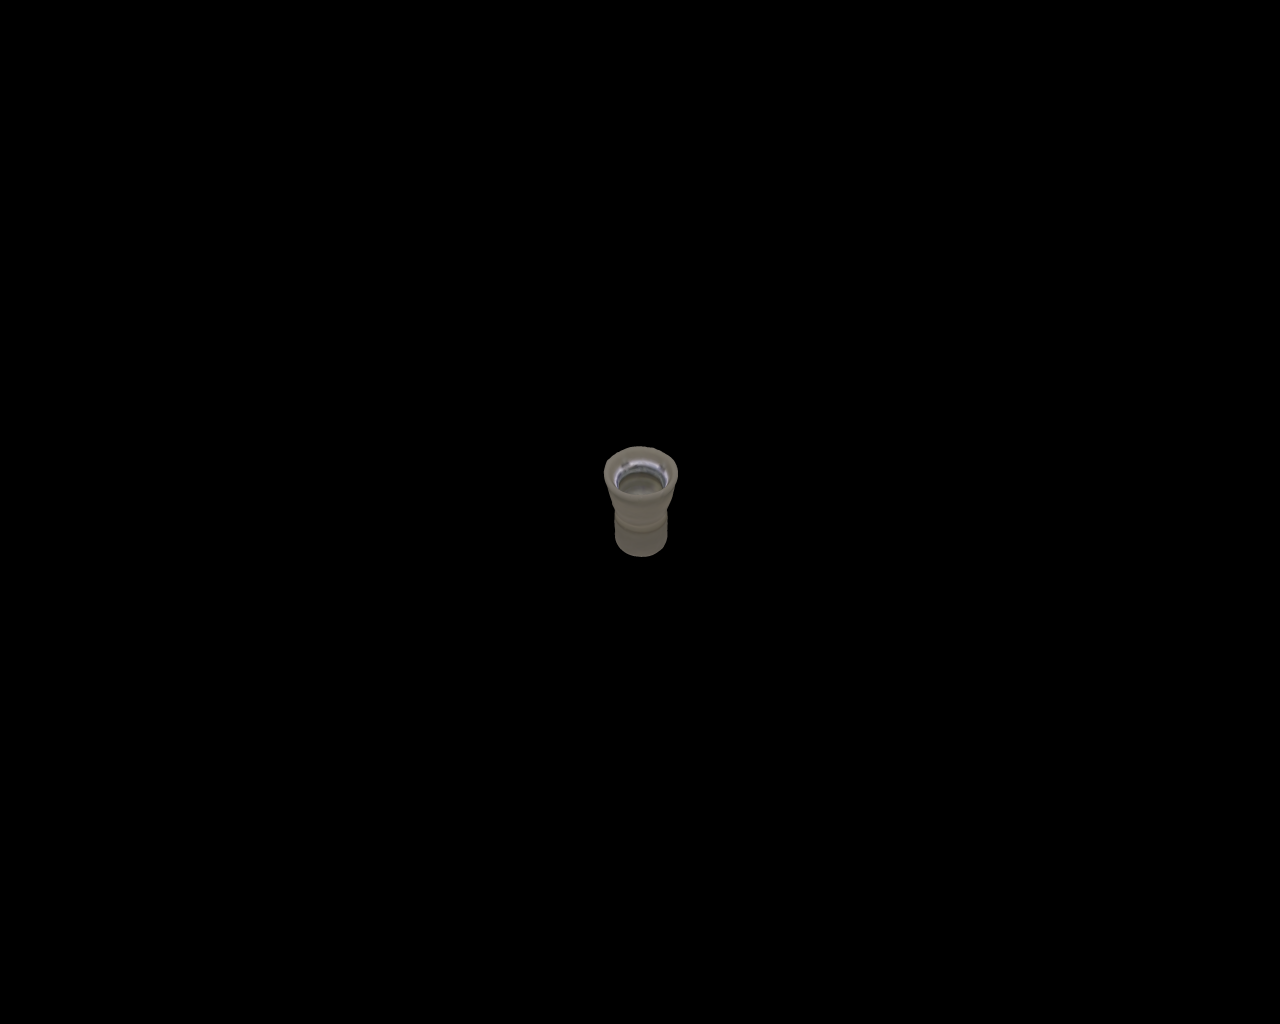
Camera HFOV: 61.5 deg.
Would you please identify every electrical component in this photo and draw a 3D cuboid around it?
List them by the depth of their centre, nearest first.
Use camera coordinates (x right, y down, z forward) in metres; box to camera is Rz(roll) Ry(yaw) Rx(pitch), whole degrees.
[{"bbox_3d":[0.001,-0.003,0.650,0.044,0.044,0.065,0,-42,0],"label":"electrical component"}]
